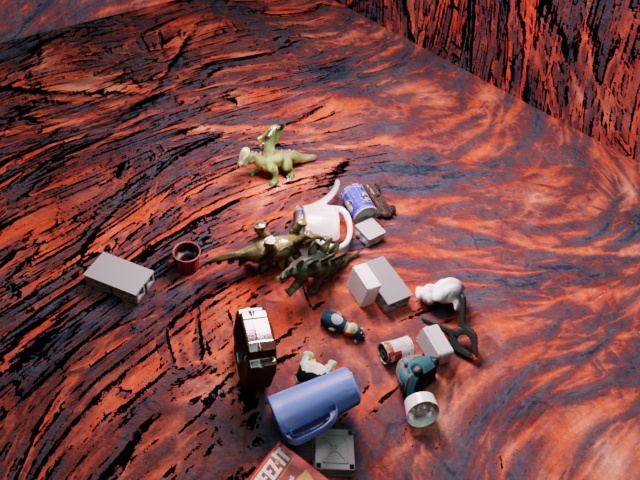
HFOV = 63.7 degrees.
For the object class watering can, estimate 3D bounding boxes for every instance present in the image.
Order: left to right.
[{"bbox_3d":[0.006,-0.100,1.979,0.224,0.101,0.356,0,52,-11],"label":"watering can"}]

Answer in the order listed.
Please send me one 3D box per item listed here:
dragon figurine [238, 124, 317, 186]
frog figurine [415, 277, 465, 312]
[{"bbox_3d":[-0.169,-0.365,2.113,0.415,0.237,0.124,-29,54,-31],"label":"dragon figurine"},{"bbox_3d":[0.420,0.179,1.802,0.160,0.120,0.139,21,27,13],"label":"frog figurine"}]
